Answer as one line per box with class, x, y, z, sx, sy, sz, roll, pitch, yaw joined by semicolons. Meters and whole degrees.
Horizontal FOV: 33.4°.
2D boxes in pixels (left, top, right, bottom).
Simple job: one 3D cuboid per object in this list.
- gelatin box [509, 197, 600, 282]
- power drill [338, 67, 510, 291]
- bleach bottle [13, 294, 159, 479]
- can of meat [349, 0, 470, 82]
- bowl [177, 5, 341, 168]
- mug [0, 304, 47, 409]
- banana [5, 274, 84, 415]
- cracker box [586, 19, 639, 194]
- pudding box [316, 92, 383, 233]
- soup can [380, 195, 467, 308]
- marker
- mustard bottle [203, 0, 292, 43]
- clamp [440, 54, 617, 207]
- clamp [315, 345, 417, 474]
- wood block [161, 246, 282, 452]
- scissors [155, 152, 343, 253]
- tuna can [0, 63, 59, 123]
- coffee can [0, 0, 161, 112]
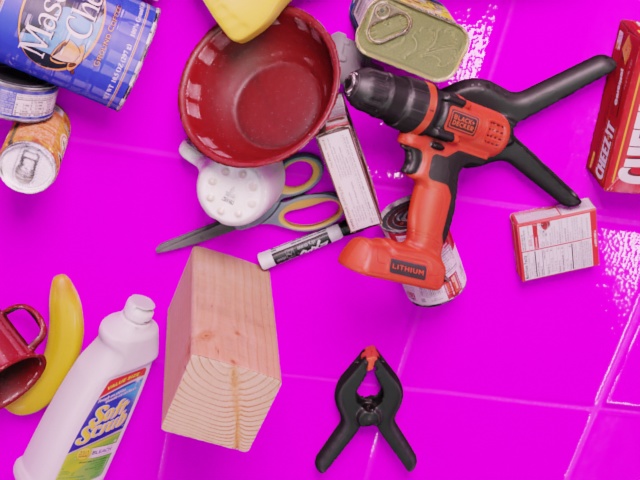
gelatin box;0.252;-0.001;1.146;0.089;0.030;0.073;-12;120;1
power drill;0.080;-0.055;0.995;0.184;0.057;0.188;15;97;-30
bleach bottle;-0.244;0.168;1.156;0.102;0.068;0.251;0;125;-48
can of meat;0.079;-0.198;0.989;0.102;0.084;0.057;18;115;-15
bowl;-0.049;-0.136;0.998;0.162;0.162;0.055;-30;157;10
mug;-0.337;0.113;1.107;0.117;0.093;0.081;-42;72;-1
banana;-0.296;0.126;1.155;0.069;0.037;0.198;26;113;-21
cracker box;0.394;-0.126;1.068;0.213;0.072;0.164;3;118;-7
pudding box;0.026;-0.076;1.047;0.039;0.090;0.113;-20;118;6
soup can;0.109;0.011;1.116;0.068;0.068;0.102;-20;119;5
marker;-0.007;0.001;1.127;0.121;0.020;0.020;-22;118;6
mustard bottle;-0.023;-0.266;0.953;0.192;0.058;0.096;-33;90;10
clamp;0.188;-0.123;1.068;0.210;0.036;0.165;10;117;-8
clamp;0.046;0.204;1.232;0.120;0.039;0.171;-11;113;-5
wood block;-0.100;0.102;1.066;0.090;0.206;0.091;18;114;-16
scissors;-0.075;-0.039;1.100;0.201;0.016;0.096;-6;117;-3
tuna can;-0.285;-0.142;0.983;0.086;0.086;0.034;14;114;-13
coffee can;-0.227;-0.189;0.954;0.140;0.103;0.103;22;114;-17
